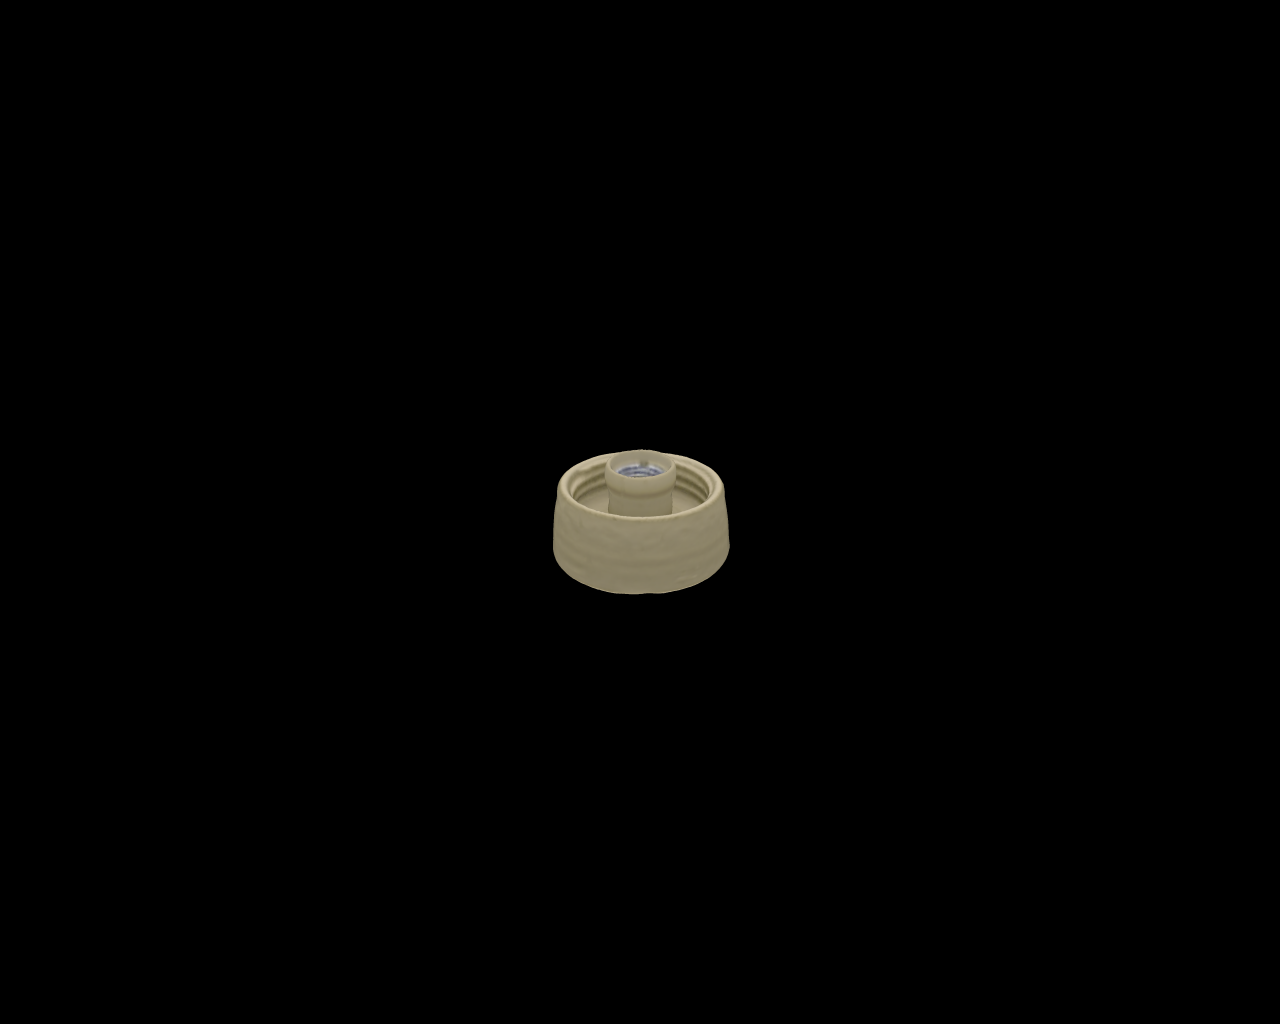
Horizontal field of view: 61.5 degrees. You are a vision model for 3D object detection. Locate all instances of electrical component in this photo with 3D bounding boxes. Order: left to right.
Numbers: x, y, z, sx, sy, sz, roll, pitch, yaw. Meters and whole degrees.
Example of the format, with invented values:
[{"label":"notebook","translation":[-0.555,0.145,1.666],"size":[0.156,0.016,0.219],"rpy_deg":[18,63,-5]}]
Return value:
[{"label":"electrical component","translation":[0.001,-0.003,0.650],"size":[0.108,0.060,0.108],"rpy_deg":[0,27,0]}]
